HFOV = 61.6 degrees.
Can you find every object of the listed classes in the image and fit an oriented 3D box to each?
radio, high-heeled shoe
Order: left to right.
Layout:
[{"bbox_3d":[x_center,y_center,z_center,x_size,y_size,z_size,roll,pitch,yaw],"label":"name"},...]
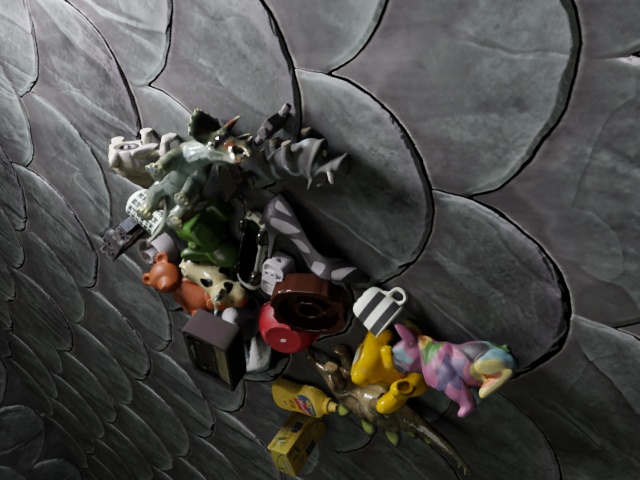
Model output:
[{"bbox_3d":[-0.255,0.270,1.313,0.131,0.073,0.229,23,142,15],"label":"radio"},{"bbox_3d":[-0.002,-0.003,1.103,0.249,0.086,0.145,15,99,2],"label":"high-heeled shoe"}]

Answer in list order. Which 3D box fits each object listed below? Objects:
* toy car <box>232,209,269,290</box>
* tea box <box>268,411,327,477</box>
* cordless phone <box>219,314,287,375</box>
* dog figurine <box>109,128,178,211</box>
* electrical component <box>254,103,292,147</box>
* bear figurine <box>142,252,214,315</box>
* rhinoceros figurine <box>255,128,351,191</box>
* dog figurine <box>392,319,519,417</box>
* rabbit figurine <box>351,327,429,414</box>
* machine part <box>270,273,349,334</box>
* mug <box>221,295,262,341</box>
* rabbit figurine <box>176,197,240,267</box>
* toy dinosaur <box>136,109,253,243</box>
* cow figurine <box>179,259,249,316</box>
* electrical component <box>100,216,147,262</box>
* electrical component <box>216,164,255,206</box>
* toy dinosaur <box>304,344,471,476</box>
[{"bbox_3d":[-0.148,0.024,1.203,0.074,0.056,0.201,35,128,28],"label":"toy car"},{"bbox_3d":[-0.059,0.540,1.468,0.068,0.170,0.098,3,125,34],"label":"tea box"},{"bbox_3d":[-0.185,0.256,1.409,0.147,0.089,0.184,-25,96,45],"label":"cordless phone"},{"bbox_3d":[-0.383,-0.131,1.188,0.121,0.172,0.190,23,127,35],"label":"dog figurine"},{"bbox_3d":[-0.086,-0.210,0.983,0.021,0.063,0.094,45,135,-2],"label":"electrical component"},{"bbox_3d":[-0.353,0.128,1.369,0.195,0.132,0.120,35,105,-23],"label":"bear figurine"},{"bbox_3d":[-0.032,-0.142,0.990,0.191,0.073,0.112,0,121,36],"label":"rhinoceros figurine"},{"bbox_3d":[0.247,0.222,1.046,0.219,0.108,0.191,46,110,19],"label":"dog figurine"},{"bbox_3d":[0.160,0.281,1.144,0.173,0.162,0.121,24,124,-5],"label":"rabbit figurine"},{"bbox_3d":[-0.022,0.139,1.166,0.179,0.056,0.179,6,140,5],"label":"machine part"},{"bbox_3d":[-0.201,0.182,1.355,0.109,0.080,0.107,-54,50,10],"label":"mug"},{"bbox_3d":[-0.256,0.007,1.240,0.159,0.121,0.170,-12,129,34],"label":"rabbit figurine"},{"bbox_3d":[-0.276,-0.132,1.113,0.131,0.192,0.405,42,146,-13],"label":"toy dinosaur"},{"bbox_3d":[-0.254,0.097,1.298,0.195,0.127,0.085,31,138,15],"label":"cow figurine"},{"bbox_3d":[-0.504,-0.017,1.398,0.058,0.115,0.134,44,137,-7],"label":"electrical component"},{"bbox_3d":[-0.178,-0.119,1.138,0.102,0.045,0.078,-51,59,44],"label":"electrical component"},{"bbox_3d":[0.145,0.386,1.256,0.472,0.105,0.198,28,143,28],"label":"toy dinosaur"}]
